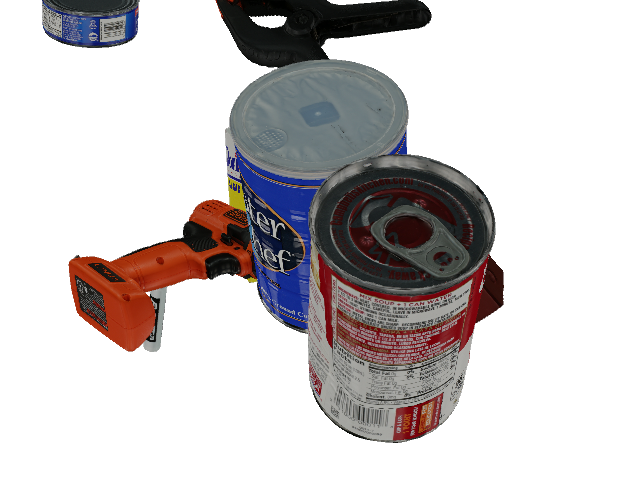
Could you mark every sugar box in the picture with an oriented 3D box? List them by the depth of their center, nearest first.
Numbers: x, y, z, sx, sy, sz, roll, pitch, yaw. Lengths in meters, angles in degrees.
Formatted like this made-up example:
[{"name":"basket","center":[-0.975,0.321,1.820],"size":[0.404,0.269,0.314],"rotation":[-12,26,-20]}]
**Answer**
[{"name":"sugar box","center":[-0.086,-0.047,1.320],"size":[0.048,0.176,0.093],"rotation":[-11,26,-15]}]

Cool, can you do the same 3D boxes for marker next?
[{"name":"marker","center":[-0.178,0.072,1.161],"size":[0.020,0.121,0.020],"rotation":[8,36,-6]}]

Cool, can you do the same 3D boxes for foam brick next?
[{"name":"foam brick","center":[0.100,0.024,0.829],"size":[0.051,0.078,0.053],"rotation":[-35,18,25]}]

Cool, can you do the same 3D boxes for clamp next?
[{"name":"clamp","center":[-0.001,-0.169,0.844],"size":[0.172,0.120,0.039],"rotation":[33,-25,21]}]

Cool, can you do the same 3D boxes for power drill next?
[{"name":"power drill","center":[-0.103,0.030,0.913],"size":[0.187,0.057,0.185],"rotation":[-21,30,-35]}]

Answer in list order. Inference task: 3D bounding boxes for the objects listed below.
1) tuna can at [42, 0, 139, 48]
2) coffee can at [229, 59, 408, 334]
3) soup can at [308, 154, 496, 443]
[{"name":"tuna can","center":[-0.205,-0.203,0.954],"size":[0.086,0.034,0.086],"rotation":[5,32,-4]},{"name":"coffee can","center":[0.004,-0.025,0.657],"size":[0.103,0.103,0.140],"rotation":[-3,-45,3]},{"name":"soup can","center":[0.029,0.026,0.422],"size":[0.068,0.068,0.102],"rotation":[0,-42,-1]}]
